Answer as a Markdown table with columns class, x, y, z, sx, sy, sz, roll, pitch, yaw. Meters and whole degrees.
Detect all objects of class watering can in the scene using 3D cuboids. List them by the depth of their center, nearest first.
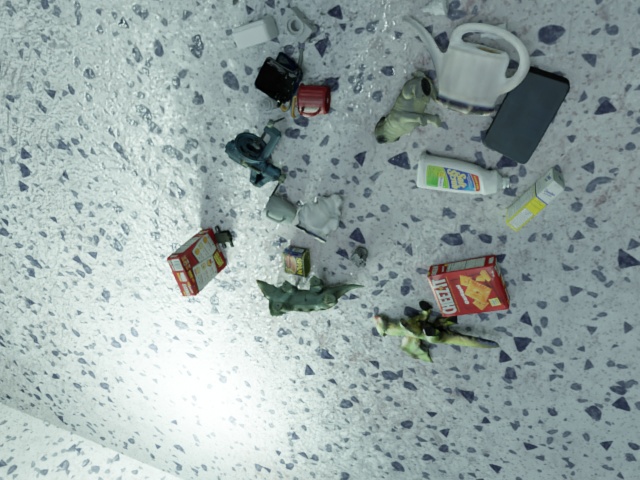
| class | x | y | z | sx | sy | sz | roll | pitch | yaw |
| --- | --- | --- | --- | --- | --- | --- | --- | --- | --- |
| watering can | 0.352 | -0.445 | 1.320 | 0.350 | 0.105 | 0.220 | 24 | 121 | 26 |

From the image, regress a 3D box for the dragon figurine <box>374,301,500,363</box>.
| class | x | y | z | sx | sy | sz | roll | pitch | yaw |
| --- | --- | --- | --- | --- | --- | --- | --- | --- | --- |
| dragon figurine | 0.375 | 0.341 | 1.763 | 0.412 | 0.125 | 0.237 | 22 | 141 | 12 |

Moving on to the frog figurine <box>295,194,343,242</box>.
| class | x | y | z | sx | sy | sz | roll | pitch | yaw |
| --- | --- | --- | --- | --- | --- | --- | --- | --- | --- |
| frog figurine | 0.005 | -0.085 | 1.684 | 0.138 | 0.122 | 0.160 | 30 | 89 | 14 |
